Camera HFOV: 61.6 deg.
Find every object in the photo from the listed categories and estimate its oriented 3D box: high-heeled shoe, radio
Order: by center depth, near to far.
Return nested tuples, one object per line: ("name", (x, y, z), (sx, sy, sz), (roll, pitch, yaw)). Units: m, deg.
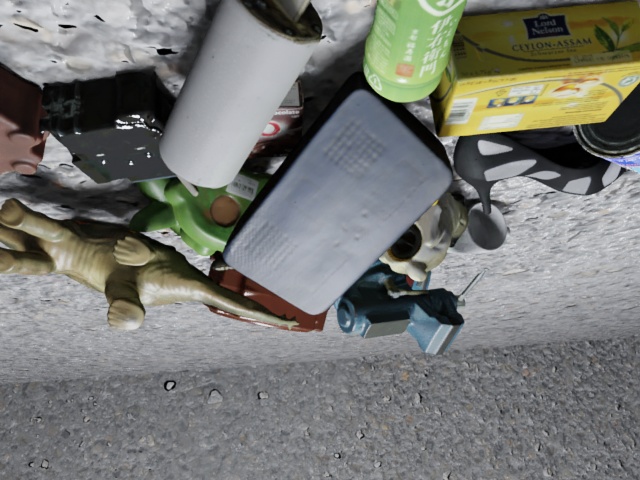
("radio", (0.016, -0.037, 0.543), (0.131, 0.073, 0.229), (36, 117, -12))
("high-heeled shoe", (0.281, -0.119, 0.657), (0.249, 0.086, 0.145), (-23, 128, -4))

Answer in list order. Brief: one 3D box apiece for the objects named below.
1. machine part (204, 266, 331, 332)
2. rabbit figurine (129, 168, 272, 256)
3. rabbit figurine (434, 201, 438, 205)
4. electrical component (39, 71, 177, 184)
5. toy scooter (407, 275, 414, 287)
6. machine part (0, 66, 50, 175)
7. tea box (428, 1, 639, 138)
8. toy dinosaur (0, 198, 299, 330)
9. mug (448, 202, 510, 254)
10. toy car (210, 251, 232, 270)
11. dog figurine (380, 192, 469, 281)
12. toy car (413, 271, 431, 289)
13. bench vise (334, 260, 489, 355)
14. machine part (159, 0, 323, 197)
("machine part", (-0.097, 0.103, 0.952), (0.201, 0.087, 0.201), (16, 174, -22))
("rabbit figurine", (-0.158, -0.029, 0.685), (0.159, 0.121, 0.170), (9, 171, -27))
("rabbit figurine", (0.056, -0.074, 0.617), (0.162, 0.122, 0.173), (5, 140, -9))
("electrical component", (-0.192, -0.104, 0.542), (0.115, 0.058, 0.134), (-6, 160, 8))
("toy scooter", (0.117, 0.046, 0.935), (0.184, 0.135, 0.075), (-11, 161, 19))
("machine part", (-0.344, -0.110, 0.485), (0.179, 0.056, 0.179), (-4, 160, -1))
("tea box", (0.193, -0.152, 0.491), (0.170, 0.068, 0.098), (-6, 161, -2))
("toy dinosaur", (-0.241, 0.037, 0.701), (0.471, 0.105, 0.198), (25, -178, -7))
("mug", (0.254, -0.014, 0.900), (0.109, 0.080, 0.107), (-2, 172, -26))
("toy car", (-0.100, -0.016, 0.766), (0.053, 0.089, 0.202), (5, 159, -39))
("dog figurine", (0.160, -0.006, 0.756), (0.121, 0.172, 0.190), (-12, 155, 40))
("toy car", (0.165, 0.086, 1.136), (0.103, 0.109, 0.161), (21, 167, -8))
("bench vise", (0.104, 0.063, 0.816), (0.224, 0.241, 0.128), (-11, 134, -22))
("machine part", (-0.071, -0.122, 0.437), (0.079, 0.079, 0.243), (7, 144, -32))
